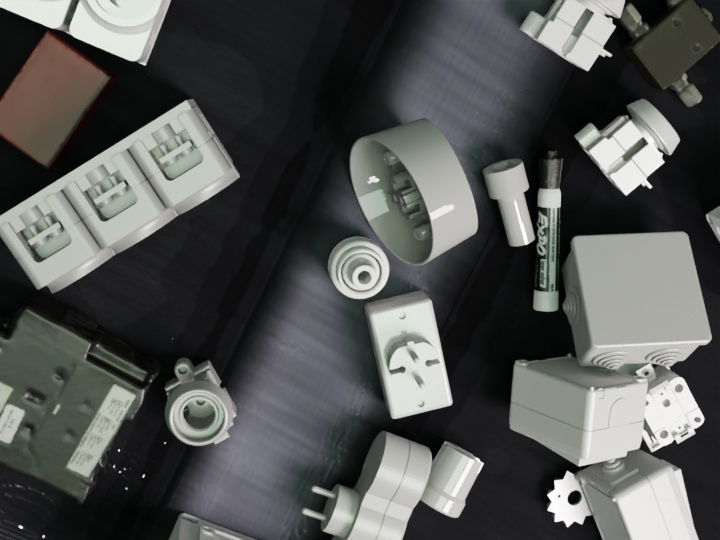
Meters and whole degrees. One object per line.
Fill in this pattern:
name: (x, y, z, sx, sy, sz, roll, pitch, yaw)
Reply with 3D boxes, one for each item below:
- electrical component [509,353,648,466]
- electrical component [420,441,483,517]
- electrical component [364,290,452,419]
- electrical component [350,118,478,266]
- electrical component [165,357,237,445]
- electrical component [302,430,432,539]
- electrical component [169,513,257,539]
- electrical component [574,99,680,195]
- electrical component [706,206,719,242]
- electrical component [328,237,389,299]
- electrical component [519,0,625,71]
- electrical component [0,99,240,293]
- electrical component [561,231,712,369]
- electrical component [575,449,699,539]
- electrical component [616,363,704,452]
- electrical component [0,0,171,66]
electrical component: (0.156, 0.102, 0.799, 0.062, 0.096, 0.061, -3, 102, -35)
electrical component: (0.069, 0.160, 0.824, 0.040, 0.040, 0.046, 29, 91, -10)
electrical component: (0.038, 0.066, 0.786, 0.047, 0.075, 0.083, -13, 101, -4)
electrical component: (0.038, -0.055, 0.756, 0.064, 0.099, 0.099, -25, 101, -8)
electrical component: (-0.117, 0.100, 0.785, 0.048, 0.055, 0.066, -28, 101, -1)
electrical component: (-0.006, 0.185, 0.813, 0.074, 0.052, 0.138, 22, 97, -9)
electrical component: (-0.094, 0.236, 0.785, 0.109, 0.108, 0.056, 23, 94, -9)
electrical component: (0.200, -0.092, 0.792, 0.055, 0.048, 0.066, -41, 101, 10)
electrical component: (0.320, -0.008, 0.802, 0.057, 0.078, 0.113, -32, 101, 3)
electrical component: (0.000, 0.000, 0.777, 0.043, 0.062, 0.043, -1, 100, -6)
electrical component: (0.157, -0.180, 0.772, 0.066, 0.048, 0.055, 30, 103, -10)
electrical component: (-0.163, -0.051, 0.737, 0.150, 0.089, 0.061, -32, 101, 0)
electrical component: (0.200, 0.023, 0.791, 0.100, 0.048, 0.099, -2, 65, -6)
electrical component: (0.215, 0.180, 0.828, 0.061, 0.062, 0.096, -26, 103, -12)
electrical component: (0.226, 0.099, 0.818, 0.042, 0.064, 0.081, -31, 102, 1)
electrical component: (-0.162, -0.245, 0.718, 0.105, 0.060, 0.186, 22, 97, -9)
